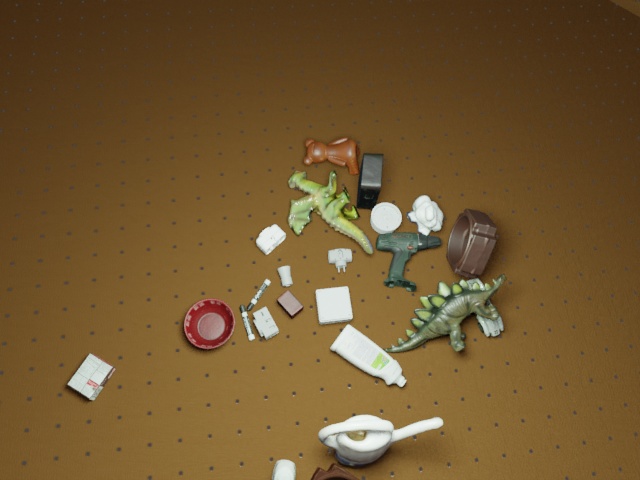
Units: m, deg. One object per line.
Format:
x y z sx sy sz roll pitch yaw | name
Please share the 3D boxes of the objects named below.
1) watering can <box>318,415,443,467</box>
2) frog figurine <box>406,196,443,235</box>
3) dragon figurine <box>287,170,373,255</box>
0.167 0.569 1.482 0.348 0.219 0.106 -1 50 -5 | watering can
0.381 -0.096 1.809 0.123 0.156 0.139 -12 69 -10 | frog figurine
0.006 -0.092 1.831 0.242 0.120 0.417 -24 68 5 | dragon figurine
